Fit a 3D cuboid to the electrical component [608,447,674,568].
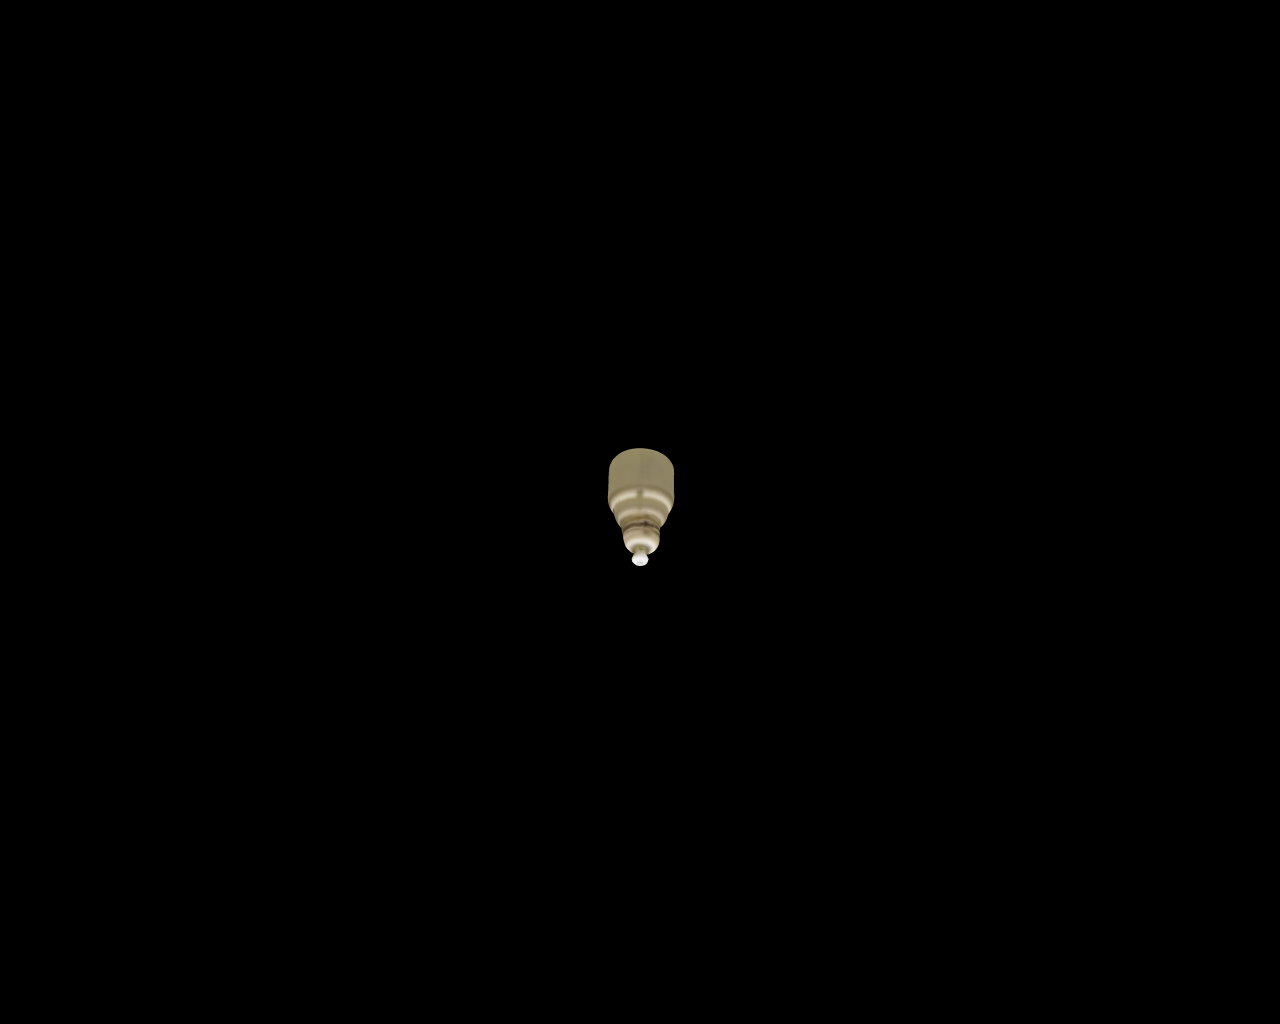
[{"bbox_3d":[0.001,-0.003,0.650,0.040,0.078,0.040,0,-34,0],"label":"electrical component"}]
